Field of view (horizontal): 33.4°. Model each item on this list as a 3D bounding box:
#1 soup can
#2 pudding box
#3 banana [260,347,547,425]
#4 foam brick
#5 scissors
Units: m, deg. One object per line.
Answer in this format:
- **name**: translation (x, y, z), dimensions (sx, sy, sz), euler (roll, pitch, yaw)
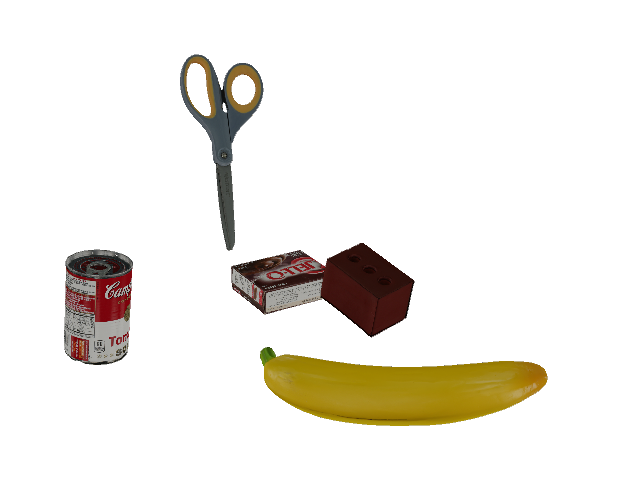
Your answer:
- **soup can**: translation (-0.231, 0.069, 1.105), dimensions (0.068, 0.102, 0.068), euler (6, 21, -2)
- **pudding box**: translation (-0.049, 0.054, 1.411), dimensions (0.113, 0.039, 0.090), euler (-15, 27, -29)
- **banana**: translation (0.044, 0.092, 0.690), dimensions (0.198, 0.037, 0.069), euler (4, 32, 16)
- **foam brick**: translation (0.046, 0.048, 1.065), dimensions (0.052, 0.051, 0.078), euler (-25, 47, -35)
- **scissors**: translation (-0.085, -0.098, 1.096), dimensions (0.096, 0.202, 0.016), euler (-19, -2, -23)
